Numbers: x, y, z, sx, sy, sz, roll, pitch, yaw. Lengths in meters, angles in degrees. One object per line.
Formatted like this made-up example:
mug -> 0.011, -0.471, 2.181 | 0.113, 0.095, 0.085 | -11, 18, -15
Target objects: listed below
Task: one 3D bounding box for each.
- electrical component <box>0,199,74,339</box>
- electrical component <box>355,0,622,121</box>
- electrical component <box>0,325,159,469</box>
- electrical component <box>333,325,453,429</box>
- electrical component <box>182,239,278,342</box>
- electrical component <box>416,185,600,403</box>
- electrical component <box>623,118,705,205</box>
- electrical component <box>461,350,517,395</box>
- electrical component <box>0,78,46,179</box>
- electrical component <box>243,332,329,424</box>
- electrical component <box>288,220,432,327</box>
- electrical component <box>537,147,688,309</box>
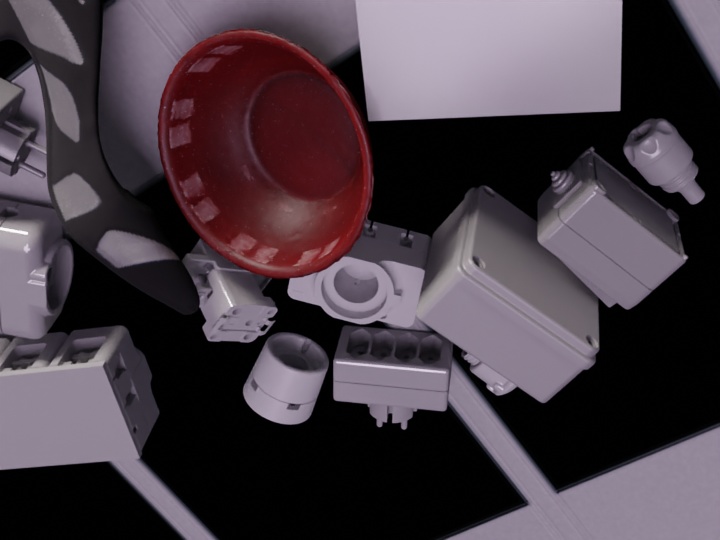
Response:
electrical component -> -0.248, 0.000, 0.789 | 0.059, 0.053, 0.095 | 10, 122, 3
electrical component -> 0.078, -0.144, 0.643 | 0.150, 0.061, 0.089 | -1, 120, 10
electrical component -> -0.245, 0.099, 0.843 | 0.150, 0.061, 0.089 | -7, 119, 13
electrical component -> 0.025, 0.088, 0.799 | 0.083, 0.047, 0.075 | 5, 121, 7
electrical component -> -0.093, 0.016, 0.759 | 0.081, 0.063, 0.042 | 5, 133, -43
electrical component -> 0.099, 0.014, 0.707 | 0.109, 0.108, 0.056 | 34, 123, -11
electrical component -> 0.198, -0.066, 0.686 | 0.035, 0.035, 0.061 | -36, 112, 26
electrical component -> 0.093, 0.056, 0.772 | 0.062, 0.048, 0.048 | 37, 120, -5
electrical component -> -0.249, -0.089, 0.739 | 0.077, 0.047, 0.065 | 27, 121, -7
electrical component -> -0.054, 0.079, 0.804 | 0.055, 0.055, 0.047 | 22, 118, -4
electrical component -> 0.000, 0.000, 0.746 | 0.089, 0.055, 0.050 | 14, 122, 1
electrical component -> 0.155, -0.028, 0.699 | 0.096, 0.061, 0.061 | 36, 120, -12
